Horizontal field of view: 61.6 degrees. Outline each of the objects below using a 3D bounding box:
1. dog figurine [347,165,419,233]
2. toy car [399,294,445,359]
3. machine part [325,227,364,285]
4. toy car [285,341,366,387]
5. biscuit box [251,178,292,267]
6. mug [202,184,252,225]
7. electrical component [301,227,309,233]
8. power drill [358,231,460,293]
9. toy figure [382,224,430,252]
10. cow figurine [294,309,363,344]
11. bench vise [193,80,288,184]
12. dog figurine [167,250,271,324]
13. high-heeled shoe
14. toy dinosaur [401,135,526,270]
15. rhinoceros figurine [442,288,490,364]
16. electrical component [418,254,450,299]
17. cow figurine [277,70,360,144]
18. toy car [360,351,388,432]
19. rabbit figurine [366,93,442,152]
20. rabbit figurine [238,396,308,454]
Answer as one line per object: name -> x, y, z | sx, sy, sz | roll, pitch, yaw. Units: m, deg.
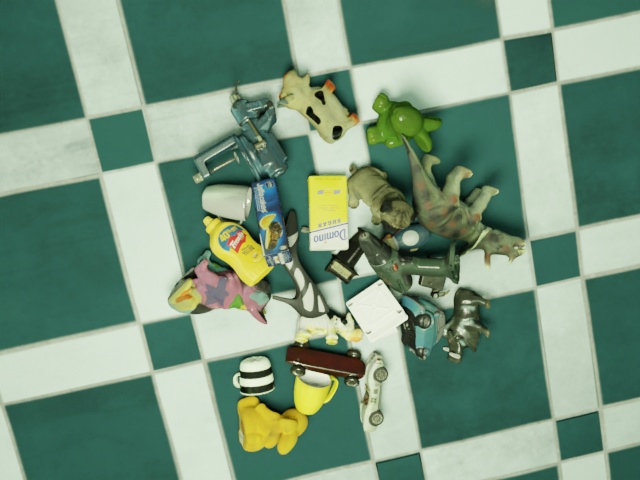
dog figurine -> 0.135, -0.104, 1.230 | 0.172, 0.190, 0.121 | 35, 94, -7
toy car -> 0.260, 0.208, 1.331 | 0.103, 0.109, 0.161 | -15, 109, -20
machine part -> 0.078, 0.037, 1.323 | 0.084, 0.039, 0.139 | 33, 96, 0
toy car -> 0.014, 0.306, 1.331 | 0.202, 0.089, 0.053 | 11, 142, -5
biscuit box -> -0.112, -0.043, 1.229 | 0.059, 0.062, 0.203 | -13, 62, -1
mug -> -0.220, -0.084, 1.266 | 0.107, 0.081, 0.109 | 11, 134, 1
electrical component -> -0.003, -0.004, 1.316 | 0.094, 0.021, 0.063 | 9, 98, -7
power drill -> 0.213, 0.049, 1.237 | 0.207, 0.086, 0.231 | -7, 143, 20
toy figure -> 0.192, 0.004, 1.319 | 0.154, 0.057, 0.064 | -21, 61, 0
cow figurine -> 0.024, 0.205, 1.324 | 0.167, 0.068, 0.098 | 5, 63, -7
bench vise -> -0.193, -0.216, 1.224 | 0.241, 0.129, 0.223 | -30, 97, -4
dog figurine -> -0.225, 0.139, 1.277 | 0.219, 0.108, 0.191 | 40, 92, -12
high-heeled shoe -> -0.032, 0.059, 1.284 | 0.145, 0.086, 0.248 | 11, 82, -13
toy dinosaur -> 0.297, -0.070, 1.252 | 0.404, 0.131, 0.192 | 26, 88, -21
rhinoceros figurine -> 0.364, 0.218, 1.354 | 0.112, 0.073, 0.190 | 6, 97, -7
electrical component -> 0.292, 0.094, 1.344 | 0.078, 0.045, 0.102 | 19, 96, -9
cow figurine -> -0.014, -0.309, 1.245 | 0.127, 0.085, 0.195 | -41, 100, -5
toy car -> 0.134, 0.382, 1.356 | 0.056, 0.073, 0.201 | 3, 98, -6
rabbit figurine -> 0.190, -0.256, 1.223 | 0.159, 0.170, 0.121 | 22, 96, -7
rabbit figurine -> -0.107, 0.450, 1.320 | 0.173, 0.162, 0.121 | 1, 86, -23
